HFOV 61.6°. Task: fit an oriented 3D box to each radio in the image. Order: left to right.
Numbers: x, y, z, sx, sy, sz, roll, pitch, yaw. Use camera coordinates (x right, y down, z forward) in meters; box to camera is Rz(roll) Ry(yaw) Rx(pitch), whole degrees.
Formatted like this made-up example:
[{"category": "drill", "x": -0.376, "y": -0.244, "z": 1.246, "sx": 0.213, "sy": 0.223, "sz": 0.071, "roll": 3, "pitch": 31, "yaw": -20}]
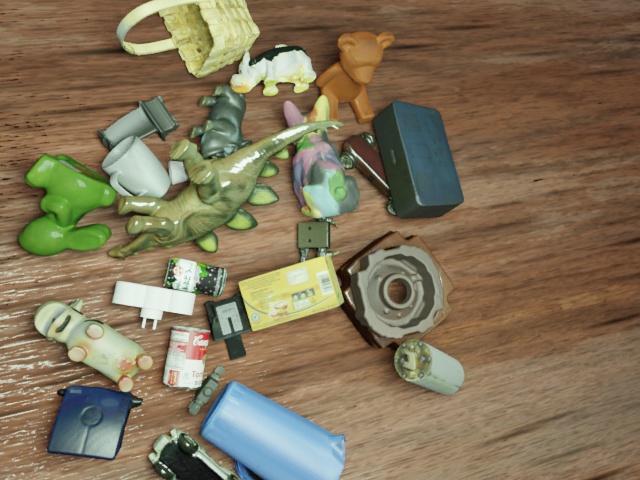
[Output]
[{"category": "radio", "x": 0.199, "y": -0.159, "z": 1.083, "sx": 0.131, "sy": 0.073, "sz": 0.229, "roll": -1, "pitch": 72, "yaw": -31}]

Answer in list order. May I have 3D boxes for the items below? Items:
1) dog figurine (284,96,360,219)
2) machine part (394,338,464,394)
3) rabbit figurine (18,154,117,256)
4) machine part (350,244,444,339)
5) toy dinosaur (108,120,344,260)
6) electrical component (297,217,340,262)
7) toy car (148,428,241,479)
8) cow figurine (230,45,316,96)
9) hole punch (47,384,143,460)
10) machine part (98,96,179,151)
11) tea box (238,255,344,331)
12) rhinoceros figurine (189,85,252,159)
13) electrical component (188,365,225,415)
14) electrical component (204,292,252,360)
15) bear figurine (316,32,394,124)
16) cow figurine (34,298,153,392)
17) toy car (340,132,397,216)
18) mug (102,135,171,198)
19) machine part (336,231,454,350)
[{"category": "dog figurine", "x": -0.004, "y": -0.159, "z": 1.013, "sx": 0.108, "sy": 0.192, "sz": 0.219, "roll": -13, "pitch": 102, "yaw": -10}, {"category": "machine part", "x": 0.211, "y": 0.243, "z": 1.021, "sx": 0.243, "sy": 0.079, "sz": 0.079, "roll": 31, "pitch": 72, "yaw": -49}, {"category": "rabbit figurine", "x": -0.437, "y": -0.043, "z": 0.927, "sx": 0.159, "sy": 0.121, "sz": 0.170, "roll": 31, "pitch": 94, "yaw": -16}, {"category": "machine part", "x": 0.141, "y": 0.095, "z": 0.989, "sx": 0.179, "sy": 0.056, "sz": 0.179, "roll": 2, "pitch": 81, "yaw": -15}, {"category": "toy dinosaur", "x": -0.176, "y": -0.087, "z": 0.924, "sx": 0.471, "sy": 0.198, "sz": 0.105, "roll": -33, "pitch": 60, "yaw": 14}, {"category": "electrical component", "x": -0.003, "y": -0.005, "z": 1.059, "sx": 0.078, "sy": 0.045, "sz": 0.102, "roll": -8, "pitch": 81, "yaw": 12}, {"category": "toy car", "x": -0.209, "y": 0.414, "z": 0.943, "sx": 0.201, "sy": 0.056, "sz": 0.073, "roll": 43, "pitch": 81, "yaw": -5}, {"category": "cow figurine", "x": -0.100, "y": -0.340, "z": 1.061, "sx": 0.167, "sy": 0.068, "sz": 0.098, "roll": -10, "pitch": 80, "yaw": -19}, {"category": "hole punch", "x": -0.380, "y": 0.304, "z": 0.895, "sx": 0.142, "sy": 0.092, "sz": 0.115, "roll": 11, "pitch": 77, "yaw": -10}, {"category": "machine part", "x": -0.338, "y": -0.208, "z": 0.997, "sx": 0.139, "sy": 0.039, "sz": 0.084, "roll": -32, "pitch": 97, "yaw": -18}, {"category": "tea box", "x": -0.052, "y": 0.096, "z": 0.986, "sx": 0.170, "sy": 0.068, "sz": 0.098, "roll": -16, "pitch": 87, "yaw": 10}, {"category": "rhinoceros figurine", "x": -0.182, "y": -0.197, "z": 1.015, "sx": 0.112, "sy": 0.073, "sz": 0.190, "roll": 18, "pitch": 66, "yaw": -39}, {"category": "electrical component", "x": -0.201, "y": 0.266, "z": 0.958, "sx": 0.021, "sy": 0.063, "sz": 0.094, "roll": 39, "pitch": 74, "yaw": -7}, {"category": "electrical component", "x": -0.166, "y": 0.162, "z": 0.990, "sx": 0.075, "sy": 0.048, "sz": 0.119, "roll": -11, "pitch": 84, "yaw": -15}, {"category": "bear figurine", "x": 0.070, "y": -0.310, "z": 1.037, "sx": 0.120, "sy": 0.196, "sz": 0.132, "roll": -10, "pitch": 87, "yaw": -19}, {"category": "cow figurine", "x": -0.385, "y": 0.166, "z": 0.904, "sx": 0.194, "sy": 0.127, "sz": 0.085, "roll": 39, "pitch": 75, "yaw": -22}, {"category": "toy car", "x": 0.123, "y": -0.132, "z": 1.103, "sx": 0.202, "sy": 0.053, "sz": 0.089, "roll": 44, "pitch": 54, "yaw": -7}, {"category": "mug", "x": -0.320, "y": -0.113, "z": 0.951, "sx": 0.107, "sy": 0.081, "sz": 0.110, "roll": 46, "pitch": 30, "yaw": -35}, {"category": "machine part", "x": 0.144, "y": 0.100, "z": 1.062, "sx": 0.201, "sy": 0.087, "sz": 0.201, "roll": -37, "pitch": 94, "yaw": -18}]
